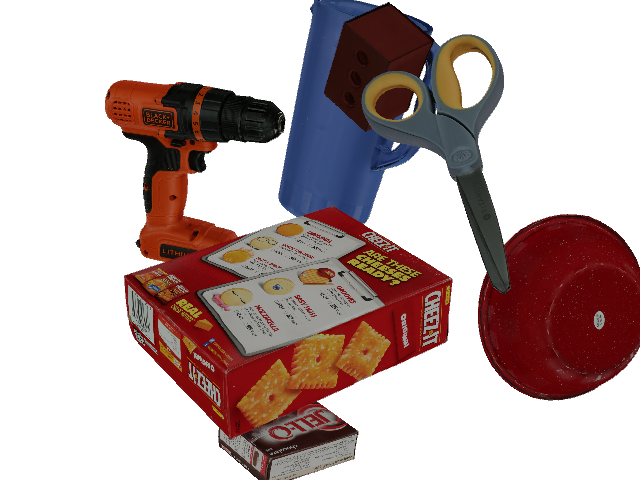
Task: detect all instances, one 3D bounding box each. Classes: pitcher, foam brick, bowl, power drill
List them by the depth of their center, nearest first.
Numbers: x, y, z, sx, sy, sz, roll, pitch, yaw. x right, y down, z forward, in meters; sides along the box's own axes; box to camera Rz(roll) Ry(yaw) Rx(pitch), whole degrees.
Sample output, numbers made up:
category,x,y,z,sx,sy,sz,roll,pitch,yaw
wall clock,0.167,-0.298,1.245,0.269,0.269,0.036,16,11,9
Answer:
category,x,y,z,sx,sy,sz,roll,pitch,yaw
foam brick,0.044,-0.134,0.828,0.051,0.053,0.078,-32,-25,-32
bowl,0.215,0.061,0.885,0.162,0.162,0.055,0,7,-18
power drill,-0.119,-0.064,1.055,0.185,0.188,0.057,11,30,20
pitcher,0.038,-0.137,1.181,0.145,0.243,0.149,11,20,-10

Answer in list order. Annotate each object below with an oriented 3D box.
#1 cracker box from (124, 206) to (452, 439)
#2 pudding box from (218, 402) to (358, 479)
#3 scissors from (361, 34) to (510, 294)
category,x,y,z,sx,sy,sz,roll,pitch,yaw
cracker box,-0.027,0.058,0.867,0.213,0.072,0.164,-19,34,-31
pudding box,-0.033,0.198,1.069,0.113,0.039,0.090,-12,26,-37
scissors,0.063,-0.046,0.606,0.096,0.201,0.016,-8,-43,21
